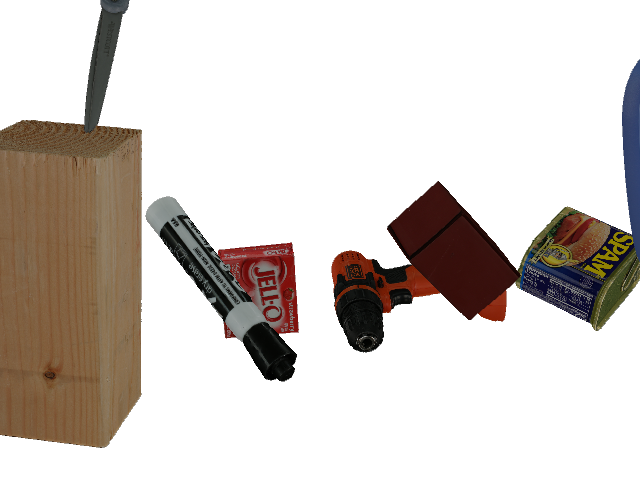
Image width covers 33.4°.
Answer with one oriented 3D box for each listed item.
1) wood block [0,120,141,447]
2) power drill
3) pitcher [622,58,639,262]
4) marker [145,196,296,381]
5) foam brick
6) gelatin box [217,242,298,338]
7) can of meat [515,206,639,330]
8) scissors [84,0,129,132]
[{"bbox_3d":[-0.180,0.028,0.745,0.091,0.206,0.090,6,19,6],"label":"wood block"},{"bbox_3d":[0.108,0.061,1.191,0.187,0.057,0.184,-3,28,-4],"label":"power drill"},{"bbox_3d":[0.250,-0.020,0.604,0.149,0.243,0.144,-1,22,16],"label":"pitcher"},{"bbox_3d":[-0.050,0.024,0.531,0.020,0.020,0.121,0,41,-49],"label":"marker"},{"bbox_3d":[0.096,0.008,0.765,0.078,0.051,0.053,44,9,-31],"label":"foam brick"},{"bbox_3d":[-0.060,0.049,1.035,0.073,0.089,0.030,-4,27,-5],"label":"gelatin box"},{"bbox_3d":[0.238,0.022,0.968,0.084,0.057,0.101,27,47,28],"label":"can of meat"},{"bbox_3d":[-0.123,-0.174,0.737,0.096,0.202,0.016,-6,-11,-8],"label":"scissors"}]
